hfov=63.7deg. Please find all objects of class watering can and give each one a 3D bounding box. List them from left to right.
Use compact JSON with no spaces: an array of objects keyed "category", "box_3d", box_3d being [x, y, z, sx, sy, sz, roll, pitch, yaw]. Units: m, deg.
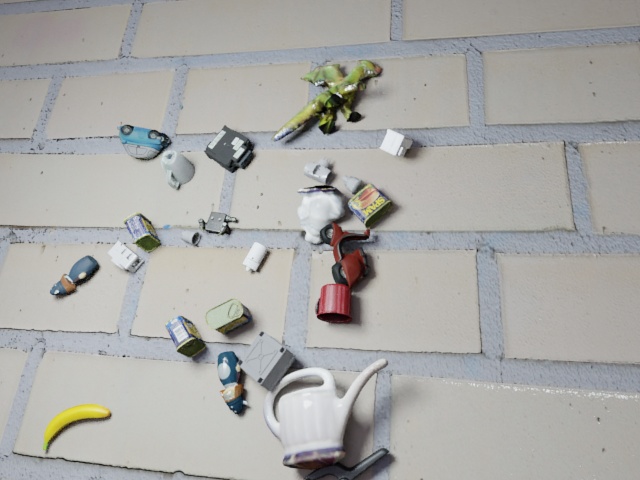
[{"category":"watering can","box_3d":[0.013,0.407,1.206,0.345,0.103,0.229,-20,61,23]}]

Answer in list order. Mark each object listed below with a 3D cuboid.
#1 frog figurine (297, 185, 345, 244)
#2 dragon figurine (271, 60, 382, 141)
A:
[{"category":"frog figurine","box_3d":[0.004,-0.073,1.454,0.137,0.124,0.158,-4,103,1]},{"category":"dragon figurine","box_3d":[0.011,-0.461,1.625,0.410,0.119,0.248,-21,48,0]}]
